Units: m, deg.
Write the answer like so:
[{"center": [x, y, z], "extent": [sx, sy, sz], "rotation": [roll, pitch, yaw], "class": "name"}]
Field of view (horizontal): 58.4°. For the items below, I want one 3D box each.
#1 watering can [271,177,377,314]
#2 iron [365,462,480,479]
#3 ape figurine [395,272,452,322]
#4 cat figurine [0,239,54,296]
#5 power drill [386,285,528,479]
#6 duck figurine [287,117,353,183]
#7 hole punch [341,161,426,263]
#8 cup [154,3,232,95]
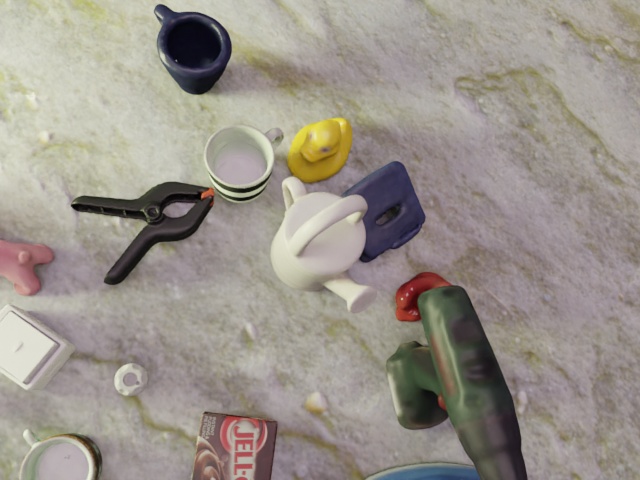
[{"center": [0.008, 0.001, 0.672], "extent": [0.173, 0.194, 0.101], "rotation": [40, 72, 0], "class": "watering can"}, {"center": [0.187, 0.325, 0.655], "extent": [0.258, 0.141, 0.119], "rotation": [19, 73, -7], "class": "iron"}, {"center": [0.143, 0.074, 0.736], "extent": [0.078, 0.092, 0.076], "rotation": [35, 72, -1], "class": "ape figurine"}, {"center": [-0.375, 0.011, 0.627], "extent": [0.128, 0.117, 0.067], "rotation": [13, 73, -8], "class": "cat figurine"}, {"center": [0.148, 0.173, 0.651], "extent": [0.076, 0.208, 0.229], "rotation": [-10, 78, -14], "class": "power drill"}, {"center": [0.006, -0.131, 0.763], "extent": [0.077, 0.086, 0.105], "rotation": [45, 72, 2], "class": "duck figurine"}, {"center": [0.082, -0.036, 0.752], "extent": [0.109, 0.091, 0.101], "rotation": [-34, 85, -18], "class": "hole punch"}, {"center": [-0.172, -0.242, 0.748], "extent": [0.092, 0.095, 0.118], "rotation": [-43, 88, -18], "class": "cup"}]
